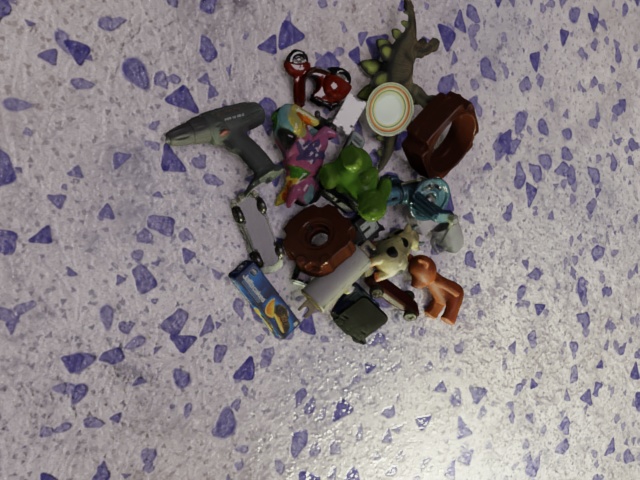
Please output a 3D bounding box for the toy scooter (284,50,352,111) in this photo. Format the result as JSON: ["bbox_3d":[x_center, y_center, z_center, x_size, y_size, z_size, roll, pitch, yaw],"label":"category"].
[{"bbox_3d":[-0.011,-0.363,1.294,0.184,0.075,0.135,16,85,-27],"label":"toy scooter"}]

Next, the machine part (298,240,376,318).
[{"bbox_3d":[0.039,0.088,1.278,0.243,0.079,0.079,-45,113,-12],"label":"machine part"}]

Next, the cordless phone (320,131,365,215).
[{"bbox_3d":[0.085,-0.170,1.359,0.146,0.089,0.184,35,72,-26],"label":"cordless phone"}]

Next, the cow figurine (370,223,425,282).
[{"bbox_3d":[0.200,0.023,1.396,0.195,0.127,0.085,-61,133,-61],"label":"cow figurine"}]

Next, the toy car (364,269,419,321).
[{"bbox_3d":[0.193,0.148,1.443,0.202,0.053,0.089,37,31,-29],"label":"toy car"}]

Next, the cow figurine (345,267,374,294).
[{"bbox_3d":[0.050,0.088,1.360,0.167,0.068,0.098,-38,105,-26],"label":"cow figurine"}]

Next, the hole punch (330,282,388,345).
[{"bbox_3d":[0.098,0.186,1.394,0.116,0.092,0.142,-40,117,11],"label":"hole punch"}]

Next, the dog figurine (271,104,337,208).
[{"bbox_3d":[-0.061,-0.183,1.260,0.191,0.109,0.219,29,81,-29],"label":"dog figurine"}]

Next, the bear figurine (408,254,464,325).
[{"bbox_3d":[0.304,0.129,1.481,0.195,0.120,0.132,34,80,-25],"label":"bear figurine"}]

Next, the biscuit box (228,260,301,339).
[{"bbox_3d":[-0.131,0.140,1.264,0.063,0.059,0.202,-43,112,-21],"label":"biscuit box"}]

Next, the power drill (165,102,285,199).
[{"bbox_3d":[-0.192,-0.195,1.181,0.232,0.086,0.207,-35,83,-29],"label":"power drill"}]

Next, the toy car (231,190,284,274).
[{"bbox_3d":[-0.145,-0.017,1.250,0.073,0.056,0.201,-25,104,-20],"label":"toy car"}]

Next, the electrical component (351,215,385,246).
[{"bbox_3d":[0.103,-0.021,1.368,0.119,0.048,0.074,-43,108,-27],"label":"electrical component"}]

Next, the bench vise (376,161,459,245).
[{"bbox_3d":[0.251,-0.098,1.351,0.223,0.241,0.128,4,116,-28],"label":"bench vise"}]

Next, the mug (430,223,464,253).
[{"bbox_3d":[0.362,-0.006,1.528,0.109,0.081,0.107,-52,124,-23],"label":"mug"}]

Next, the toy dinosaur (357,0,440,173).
[{"bbox_3d":[0.199,-0.390,1.404,0.198,0.105,0.470,0,96,-23],"label":"toy dinosaur"}]

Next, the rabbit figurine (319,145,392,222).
[{"bbox_3d":[0.097,-0.113,1.244,0.159,0.121,0.170,2,59,-60],"label":"rabbit figurine"}]

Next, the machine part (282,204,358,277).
[{"bbox_3d":[-0.003,-0.004,1.267,0.179,0.180,0.056,-52,150,-17],"label":"machine part"}]

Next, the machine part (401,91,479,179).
[{"bbox_3d":[0.323,-0.270,1.422,0.201,0.087,0.201,-47,145,-2],"label":"machine part"}]

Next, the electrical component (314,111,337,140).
[{"bbox_3d":[0.010,-0.279,1.317,0.063,0.094,0.021,32,77,11],"label":"electrical component"}]
